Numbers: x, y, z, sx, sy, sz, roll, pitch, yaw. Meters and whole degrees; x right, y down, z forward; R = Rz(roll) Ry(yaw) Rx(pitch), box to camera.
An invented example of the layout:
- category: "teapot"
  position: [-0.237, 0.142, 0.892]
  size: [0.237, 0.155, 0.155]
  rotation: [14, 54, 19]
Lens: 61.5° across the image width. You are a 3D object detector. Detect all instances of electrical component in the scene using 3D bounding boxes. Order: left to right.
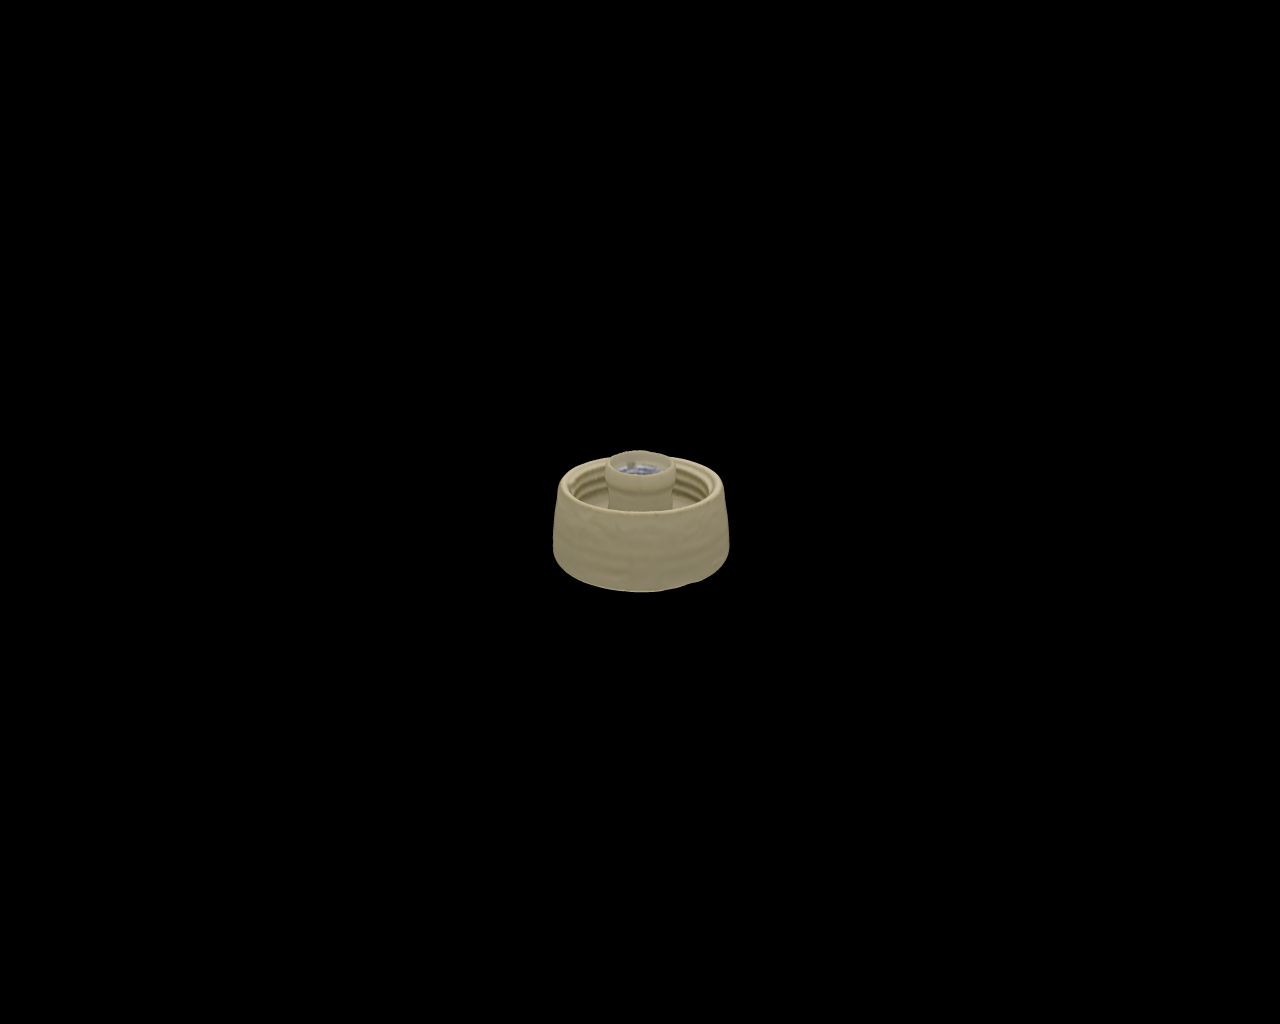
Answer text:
- category: "electrical component"
  position: [0.001, -0.003, 0.650]
  size: [0.108, 0.060, 0.108]
  rotation: [0, 24, 0]
